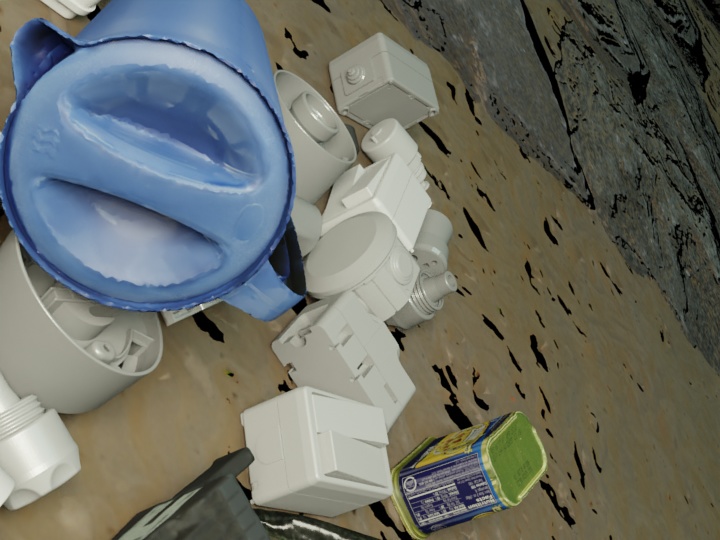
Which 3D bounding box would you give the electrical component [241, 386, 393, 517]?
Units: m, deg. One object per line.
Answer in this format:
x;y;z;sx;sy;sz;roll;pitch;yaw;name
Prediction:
-0.019;0.116;0.681;0.096;0.061;0.061;25;48;-49;electrical component

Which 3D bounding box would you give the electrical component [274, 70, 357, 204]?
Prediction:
-0.051;-0.100;0.821;0.099;0.064;0.099;42;23;-23;electrical component

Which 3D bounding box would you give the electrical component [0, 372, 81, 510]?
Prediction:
-0.161;0.076;0.500;0.062;0.043;0.043;61;29;-5;electrical component

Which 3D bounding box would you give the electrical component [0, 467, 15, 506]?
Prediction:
-0.181;0.090;0.447;0.047;0.055;0.055;53;31;-13;electrical component

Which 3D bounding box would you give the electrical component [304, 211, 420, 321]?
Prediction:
0.000;0.000;0.786;0.051;0.080;0.080;51;31;-31;electrical component

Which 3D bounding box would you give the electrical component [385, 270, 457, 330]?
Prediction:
0.048;0.020;0.865;0.043;0.062;0.043;38;38;-38;electrical component

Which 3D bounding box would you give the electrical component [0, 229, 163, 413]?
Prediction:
-0.145;0.021;0.542;0.099;0.064;0.099;35;31;-25;electrical component

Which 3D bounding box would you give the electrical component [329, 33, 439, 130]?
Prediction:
0.017;-0.168;0.962;0.096;0.062;0.061;21;50;-51;electrical component

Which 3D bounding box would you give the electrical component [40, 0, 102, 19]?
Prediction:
-0.187;-0.226;0.681;0.078;0.057;0.113;34;41;-42;electrical component

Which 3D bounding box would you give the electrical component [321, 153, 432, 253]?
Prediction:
0.011;-0.050;0.860;0.061;0.062;0.096;53;31;-20;electrical component

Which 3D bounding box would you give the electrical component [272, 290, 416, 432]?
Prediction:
-0.008;0.065;0.742;0.089;0.050;0.055;57;38;-13;electrical component

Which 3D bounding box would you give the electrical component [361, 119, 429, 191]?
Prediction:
0.035;-0.100;0.960;0.078;0.040;0.040;46;34;-30;electrical component

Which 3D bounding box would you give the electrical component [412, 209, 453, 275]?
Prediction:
0.055;-0.019;0.925;0.045;0.045;0.055;48;33;-27;electrical component

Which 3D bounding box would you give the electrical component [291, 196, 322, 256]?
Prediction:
-0.064;-0.023;0.734;0.077;0.044;0.079;27;46;-48;electrical component

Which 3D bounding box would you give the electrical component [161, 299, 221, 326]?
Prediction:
-0.091;-0.001;0.654;0.042;0.064;0.081;65;28;-2;electrical component
